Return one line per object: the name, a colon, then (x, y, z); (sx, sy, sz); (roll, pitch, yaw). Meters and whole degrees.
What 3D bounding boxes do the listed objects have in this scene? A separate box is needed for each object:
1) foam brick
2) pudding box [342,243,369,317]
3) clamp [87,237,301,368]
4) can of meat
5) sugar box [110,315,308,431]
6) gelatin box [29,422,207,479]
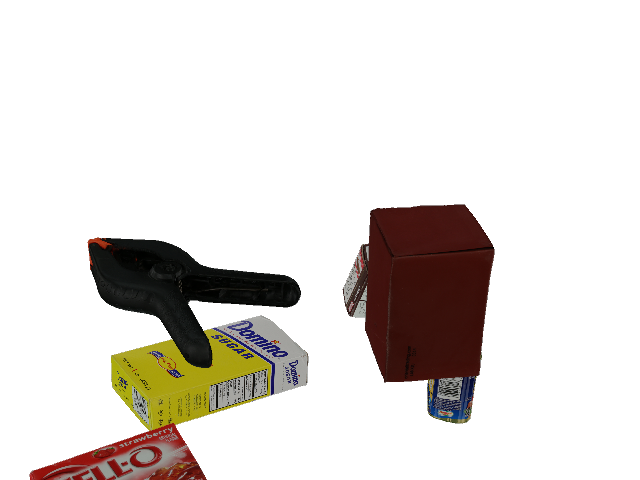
foam brick: (0.054, 0.026, 0.547); (0.053, 0.078, 0.051); (-3, 31, -9)
pudding box: (0.087, 0.039, 1.070); (0.113, 0.039, 0.090); (-3, -32, -15)
clamp: (-0.103, 0.034, 0.815); (0.172, 0.039, 0.120); (29, 32, 33)
can of meat: (0.159, 0.159, 1.281); (0.057, 0.084, 0.102); (7, 19, 3)
sugar box: (-0.110, 0.129, 1.066); (0.175, 0.048, 0.093); (-16, 32, -30)
gelatin box: (-0.110, 0.144, 0.595); (0.089, 0.030, 0.073); (-16, 28, -20)
